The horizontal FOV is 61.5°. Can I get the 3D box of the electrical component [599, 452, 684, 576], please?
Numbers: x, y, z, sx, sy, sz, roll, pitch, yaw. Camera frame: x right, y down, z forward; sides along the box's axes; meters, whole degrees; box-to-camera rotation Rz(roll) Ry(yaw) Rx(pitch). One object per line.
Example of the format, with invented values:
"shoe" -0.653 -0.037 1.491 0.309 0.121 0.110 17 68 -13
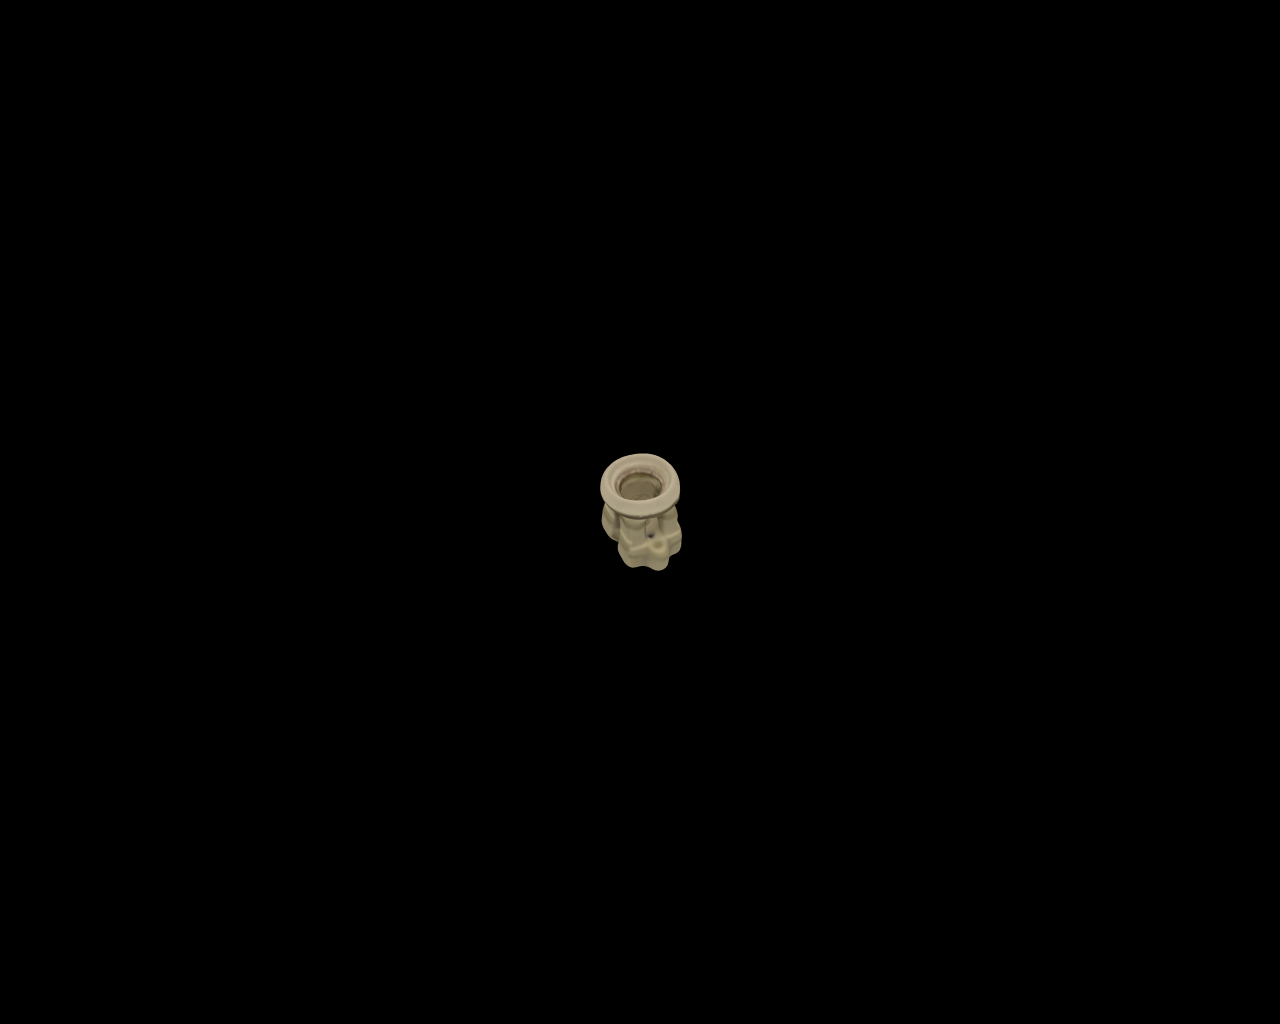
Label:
"electrical component" 0.001 -0.003 0.650 0.048 0.055 0.066 -20 50 -17
